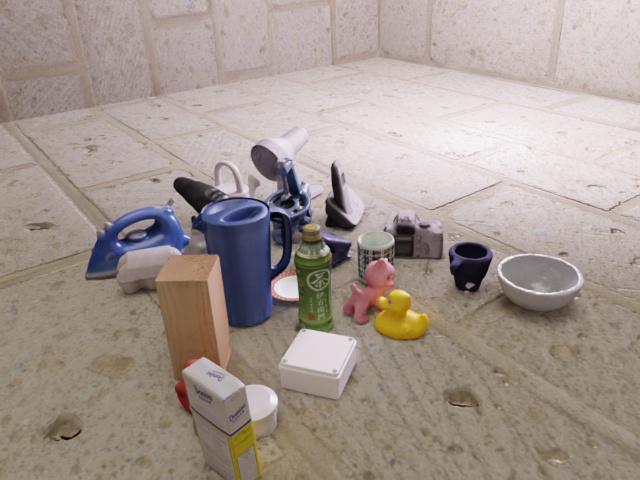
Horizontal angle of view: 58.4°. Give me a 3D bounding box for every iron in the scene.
[{"bbox_3d":[-0.444,-0.008,1.368,0.259,0.141,0.118,-21,33,-32],"label":"iron"}]

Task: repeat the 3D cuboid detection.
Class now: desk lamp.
[{"bbox_3d":[-0.094,-0.211,1.656,0.117,0.214,0.204,18,34,34],"label":"desk lamp"}]

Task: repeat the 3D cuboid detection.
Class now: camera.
[{"bbox_3d":[0.228,-0.028,1.401,0.143,0.101,0.137,2,28,8],"label":"camera"}]

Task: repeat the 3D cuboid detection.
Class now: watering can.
[{"bbox_3d":[-0.232,-0.121,1.513,0.100,0.194,0.173,7,29,18],"label":"watering can"}]

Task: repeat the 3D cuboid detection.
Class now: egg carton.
[{"bbox_3d":[-0.383,0.066,1.300,0.150,0.069,0.107,-10,28,-15],"label":"egg carton"}]

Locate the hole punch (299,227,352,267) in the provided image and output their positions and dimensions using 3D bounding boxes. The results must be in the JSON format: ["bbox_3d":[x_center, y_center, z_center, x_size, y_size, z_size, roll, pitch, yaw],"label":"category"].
[{"bbox_3d":[0.013,0.005,1.364,0.101,0.091,0.108,-26,36,-38],"label":"hole punch"}]

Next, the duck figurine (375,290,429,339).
[{"bbox_3d":[0.158,0.138,1.103,0.104,0.086,0.078,8,29,18],"label":"duck figurine"}]

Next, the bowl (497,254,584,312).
[{"bbox_3d":[0.444,0.098,1.170,0.167,0.075,0.167,-2,27,1],"label":"bowl"}]

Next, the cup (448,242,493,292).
[{"bbox_3d":[0.310,0.068,1.216,0.091,0.095,0.118,21,36,38],"label":"cup"}]

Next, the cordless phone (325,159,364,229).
[{"bbox_3d":[0.064,-0.136,1.529,0.094,0.185,0.147,4,28,12],"label":"cordless phone"}]

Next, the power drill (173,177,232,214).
[{"bbox_3d":[-0.246,-0.028,1.320,0.228,0.209,0.076,17,33,33],"label":"power drill"}]

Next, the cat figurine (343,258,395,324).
[{"bbox_3d":[0.106,0.090,1.164,0.128,0.118,0.067,-24,34,-35],"label":"cat figurine"}]

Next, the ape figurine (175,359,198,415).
[{"bbox_3d":[-0.200,0.234,0.937,0.078,0.092,0.076,-2,27,1],"label":"ape figurine"}]

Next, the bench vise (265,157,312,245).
[{"bbox_3d":[-0.084,-0.123,1.479,0.121,0.220,0.207,-2,27,1],"label":"bench vise"}]

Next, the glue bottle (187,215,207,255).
[{"bbox_3d":[-0.263,0.026,1.255,0.077,0.173,0.037,22,36,39],"label":"glue bottle"}]
